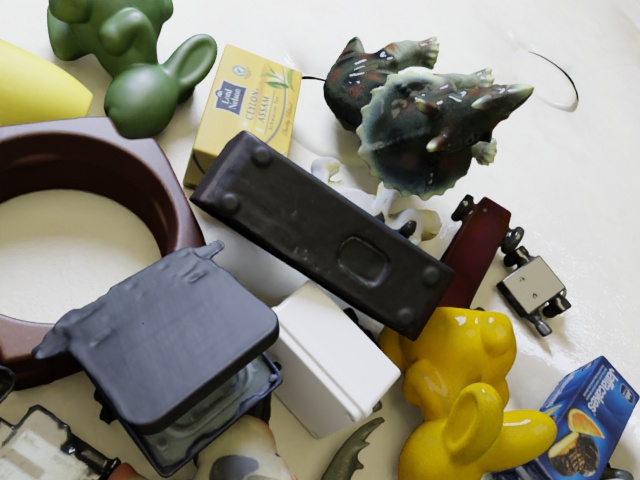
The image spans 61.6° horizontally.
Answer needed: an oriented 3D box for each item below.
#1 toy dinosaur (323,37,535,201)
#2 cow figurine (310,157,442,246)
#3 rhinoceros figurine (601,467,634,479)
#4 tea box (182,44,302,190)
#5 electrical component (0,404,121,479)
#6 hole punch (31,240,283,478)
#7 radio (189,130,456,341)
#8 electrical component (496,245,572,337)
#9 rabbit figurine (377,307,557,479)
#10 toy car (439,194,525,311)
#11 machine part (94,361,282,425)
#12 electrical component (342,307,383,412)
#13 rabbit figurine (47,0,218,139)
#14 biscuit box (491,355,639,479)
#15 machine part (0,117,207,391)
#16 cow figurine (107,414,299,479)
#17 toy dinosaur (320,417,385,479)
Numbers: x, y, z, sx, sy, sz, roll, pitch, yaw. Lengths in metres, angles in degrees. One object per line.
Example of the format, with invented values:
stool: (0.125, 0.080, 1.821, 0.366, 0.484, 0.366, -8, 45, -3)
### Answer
toy dinosaur: (0.078, -0.170, 0.641, 0.192, 0.131, 0.405, -11, 33, -29)
cow figurine: (0.055, -0.017, 0.592, 0.167, 0.068, 0.098, 19, 59, -9)
rhinoceros figurine: (0.278, 0.311, 0.493, 0.112, 0.073, 0.190, 19, 55, 0)
tea box: (-0.083, -0.127, 0.598, 0.098, 0.068, 0.170, 16, 55, -16)
electrical component: (-0.209, 0.156, 0.370, 0.119, 0.047, 0.075, 32, 51, -4)
hole punch: (-0.095, 0.079, 0.365, 0.142, 0.092, 0.116, -36, 55, -26)
radio: (-0.001, -0.001, 0.480, 0.229, 0.131, 0.073, 32, 85, -13)
electrical component: (0.263, 0.058, 0.661, 0.078, 0.045, 0.102, -39, 77, -9)
rabbit figurine: (0.127, 0.155, 0.483, 0.122, 0.162, 0.173, 29, 69, -22)
toy car: (0.171, 0.026, 0.630, 0.089, 0.053, 0.202, 31, 55, 9)
machine part: (-0.104, 0.123, 0.424, 0.139, 0.084, 0.039, 6, 29, -13)
electrical component: (0.038, 0.113, 0.504, 0.021, 0.063, 0.094, -17, 69, -33)
rabbit figurine: (-0.198, -0.186, 0.574, 0.159, 0.121, 0.170, -13, 85, -38)
biscuit box: (0.254, 0.194, 0.542, 0.202, 0.059, 0.063, -25, 71, -43)
machine part: (-0.210, 0.004, 0.443, 0.201, 0.087, 0.201, -17, 70, -32)
cow figurine: (-0.087, 0.203, 0.354, 0.127, 0.085, 0.195, 16, 48, 18)
toy dinosaur: (0.005, 0.336, 0.330, 0.198, 0.105, 0.471, 17, 52, -24)
